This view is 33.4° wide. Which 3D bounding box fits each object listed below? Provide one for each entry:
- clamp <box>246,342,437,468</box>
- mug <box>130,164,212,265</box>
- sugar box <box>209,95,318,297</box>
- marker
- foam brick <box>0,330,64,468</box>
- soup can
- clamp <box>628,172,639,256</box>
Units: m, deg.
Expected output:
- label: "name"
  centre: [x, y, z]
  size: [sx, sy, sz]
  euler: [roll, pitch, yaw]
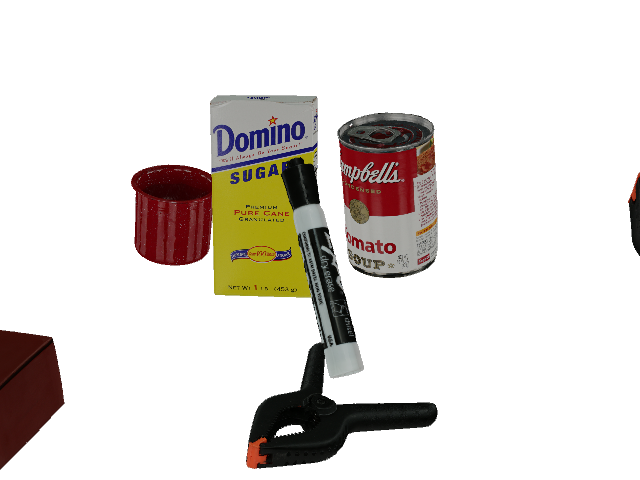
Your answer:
- label: "clamp"
  centre: [0.009, 0.178, 1.072]
  size: [0.165, 0.036, 0.209]
  euler: [21, 29, 26]
- label: "mug"
  centre: [-0.161, -0.032, 1.156]
  size: [0.093, 0.081, 0.117]
  euler: [-3, 29, -19]
- label: "sugar box"
  centre: [-0.049, -0.039, 0.948]
  size: [0.093, 0.176, 0.048]
  euler: [1, 16, 6]
- label: "marker"
  centre: [0.000, 0.013, 0.574]
  size: [0.020, 0.121, 0.020]
  euler: [-13, -12, -3]
- label: "foam brick"
  centre: [-0.207, 0.099, 0.673]
  size: [0.053, 0.051, 0.078]
  euler: [6, 29, 22]
- label: "soup can"
  centre: [0.049, -0.033, 0.769]
  size: [0.068, 0.102, 0.068]
  euler: [-4, 27, 2]
- label: "clamp"
  centre: [0.269, 0.016, 0.694]
  size: [0.120, 0.039, 0.171]
  euler: [-3, 46, -21]
